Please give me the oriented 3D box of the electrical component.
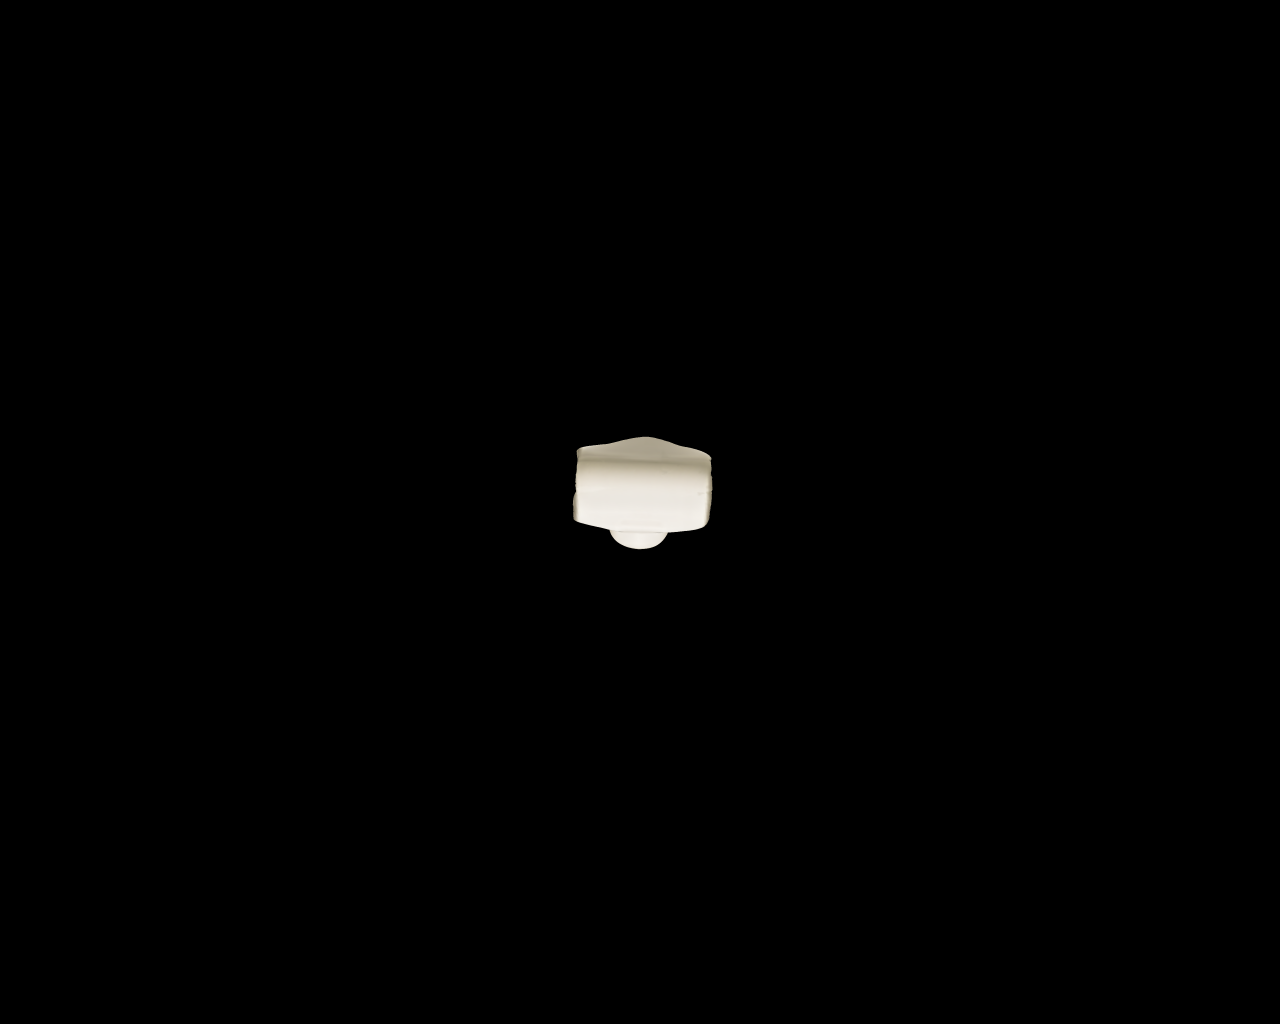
[{"bbox_3d":[0.001,-0.003,0.650,0.077,0.043,0.079,2,-43,-2],"label":"electrical component"}]
